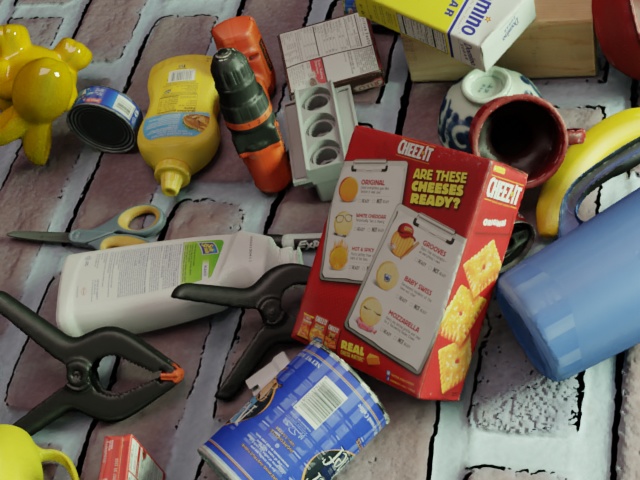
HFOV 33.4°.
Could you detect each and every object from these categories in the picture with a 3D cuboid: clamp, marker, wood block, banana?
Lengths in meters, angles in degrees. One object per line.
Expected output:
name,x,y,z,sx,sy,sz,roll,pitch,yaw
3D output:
clamp,-0.058,0.065,1.051,0.171,0.039,0.120,-32,96,-11
marker,-0.007,0.001,1.122,0.121,0.020,0.020,-1,54,17
clamp,-0.242,0.123,1.059,0.210,0.036,0.164,-7,90,7
wood block,0.202,-0.240,1.189,0.206,0.090,0.090,1,55,18
banana,0.279,-0.079,1.073,0.197,0.037,0.070,-37,43,-9

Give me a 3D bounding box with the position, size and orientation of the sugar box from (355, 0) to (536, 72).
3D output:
sugar box,0.130,-0.251,1.133,0.176,0.048,0.093,30,69,34

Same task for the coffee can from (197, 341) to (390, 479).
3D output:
coffee can,-0.023,0.174,0.944,0.140,0.103,0.103,-43,53,-15

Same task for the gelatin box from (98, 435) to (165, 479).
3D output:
gelatin box,-0.171,0.227,0.961,0.030,0.089,0.073,-8,53,12

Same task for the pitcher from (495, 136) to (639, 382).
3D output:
pitcher,0.278,0.015,0.951,0.243,0.145,0.149,-29,21,-1

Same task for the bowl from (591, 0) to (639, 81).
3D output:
bowl,0.327,-0.229,1.111,0.055,0.162,0.162,-12,49,35

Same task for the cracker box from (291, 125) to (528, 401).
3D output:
cracker box,0.079,0.019,0.973,0.164,0.072,0.214,21,95,42

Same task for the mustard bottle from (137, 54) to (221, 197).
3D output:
mustard bottle,-0.162,-0.130,1.246,0.096,0.058,0.191,-3,53,9

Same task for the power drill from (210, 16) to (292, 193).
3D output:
power drill,-0.083,-0.169,1.181,0.057,0.184,0.187,-14,42,5

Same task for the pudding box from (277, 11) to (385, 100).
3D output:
pudding box,0.013,-0.212,1.252,0.113,0.039,0.090,-14,66,5

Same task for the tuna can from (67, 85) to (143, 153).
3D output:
tuna can,-0.254,-0.143,1.268,0.086,0.086,0.033,3,54,20

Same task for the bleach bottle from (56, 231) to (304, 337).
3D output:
bleach bottle,-0.142,0.046,1.106,0.251,0.068,0.102,-8,54,9

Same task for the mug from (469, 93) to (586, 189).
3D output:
mug,0.205,-0.103,1.065,0.117,0.093,0.081,-6,11,2

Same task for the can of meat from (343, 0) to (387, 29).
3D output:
can of meat,0.084,-0.301,1.295,0.084,0.057,0.102,10,57,27

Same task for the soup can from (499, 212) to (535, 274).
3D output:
soup can,0.156,-0.023,1.056,0.068,0.068,0.102,-30,50,-5

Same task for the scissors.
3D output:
scissors,-0.259,-0.015,1.219,0.202,0.016,0.096,17,60,28
